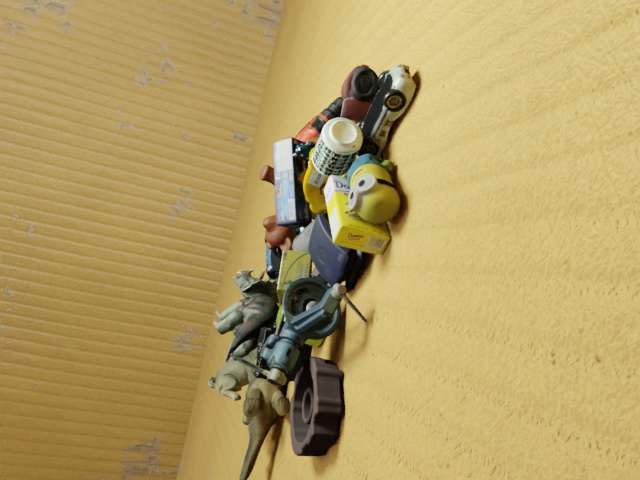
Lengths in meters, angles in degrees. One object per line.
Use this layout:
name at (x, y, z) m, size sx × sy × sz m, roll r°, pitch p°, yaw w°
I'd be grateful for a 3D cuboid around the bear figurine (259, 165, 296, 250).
bear figurine at (-0.104, -0.075, 1.345) m, size 0.120 × 0.132 × 0.195 m, roll 14°, pitch 79°, yaw 54°

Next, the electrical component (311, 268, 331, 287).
electrical component at (0.015, 0.069, 1.140) m, size 0.078 × 0.045 × 0.102 m, roll -51°, pitch 12°, yaw -16°

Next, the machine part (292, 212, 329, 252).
machine part at (-0.002, -0.004, 1.186) m, size 0.243 × 0.079 × 0.079 m, roll 143°, pitch 137°, yaw -67°

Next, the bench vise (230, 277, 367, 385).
bench vise at (-0.026, 0.149, 0.976) m, size 0.224 × 0.129 × 0.240 m, roll -52°, pitch 6°, yaw -38°

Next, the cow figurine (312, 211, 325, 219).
cow figurine at (-0.009, -0.131, 1.282) m, size 0.068 × 0.098 × 0.167 m, roll -139°, pitch 63°, yaw -79°

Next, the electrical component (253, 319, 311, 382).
electrical component at (-0.081, 0.244, 1.192) m, size 0.058 × 0.115 × 0.134 m, roll 169°, pitch 111°, yaw -71°

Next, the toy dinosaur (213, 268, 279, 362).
toy dinosaur at (-0.168, 0.196, 1.400) m, size 0.192 × 0.131 × 0.405 m, roll -37°, pitch 19°, yaw -1°

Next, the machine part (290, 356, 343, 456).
machine part at (-0.009, 0.309, 0.997) m, size 0.179 × 0.056 × 0.179 m, roll -168°, pitch 90°, yaw -74°

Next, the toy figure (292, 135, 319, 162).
toy figure at (-0.001, -0.213, 1.225) m, size 0.154 × 0.058 × 0.064 m, roll -38°, pitch -26°, yaw -49°

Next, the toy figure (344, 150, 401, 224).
toy figure at (0.093, -0.097, 0.938) m, size 0.180 × 0.089 × 0.082 m, roll -87°, pitch 9°, yaw -61°

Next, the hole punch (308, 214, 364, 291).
hole punch at (0.031, 0.020, 1.017) m, size 0.142 × 0.092 × 0.116 m, roll 109°, pitch 161°, yaw -45°

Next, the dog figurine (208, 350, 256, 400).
dog figurine at (-0.212, 0.330, 1.488) m, size 0.121 × 0.172 × 0.190 m, roll 24°, pitch 108°, yaw 63°

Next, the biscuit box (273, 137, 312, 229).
biscuit box at (-0.063, -0.128, 1.233) m, size 0.059 × 0.062 × 0.202 m, roll -9°, pitch 79°, yaw 34°

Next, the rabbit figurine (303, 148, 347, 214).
rabbit figurine at (0.033, -0.136, 1.169) m, size 0.173 × 0.122 × 0.162 m, roll -73°, pitch -2°, yaw -52°

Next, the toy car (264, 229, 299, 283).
toy car at (-0.090, 0.035, 1.448) m, size 0.103 × 0.109 × 0.161 m, roll -8°, pitch -81°, yaw -83°

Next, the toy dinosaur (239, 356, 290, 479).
toy dinosaur at (-0.133, 0.384, 1.294) m, size 0.198 × 0.105 × 0.471 m, roll 125°, pitch 163°, yaw -70°

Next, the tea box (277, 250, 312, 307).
tea box at (-0.055, 0.097, 1.222) m, size 0.169 × 0.068 × 0.098 m, roll 94°, pitch -178°, yaw -69°

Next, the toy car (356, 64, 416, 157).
toy car at (0.117, -0.233, 1.011) m, size 0.201 × 0.056 × 0.073 m, roll 118°, pitch 153°, yaw -45°

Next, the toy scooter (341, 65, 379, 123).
toy scooter at (0.072, -0.285, 1.178) m, size 0.135 × 0.075 × 0.183 m, roll -150°, pitch 69°, yaw -75°
